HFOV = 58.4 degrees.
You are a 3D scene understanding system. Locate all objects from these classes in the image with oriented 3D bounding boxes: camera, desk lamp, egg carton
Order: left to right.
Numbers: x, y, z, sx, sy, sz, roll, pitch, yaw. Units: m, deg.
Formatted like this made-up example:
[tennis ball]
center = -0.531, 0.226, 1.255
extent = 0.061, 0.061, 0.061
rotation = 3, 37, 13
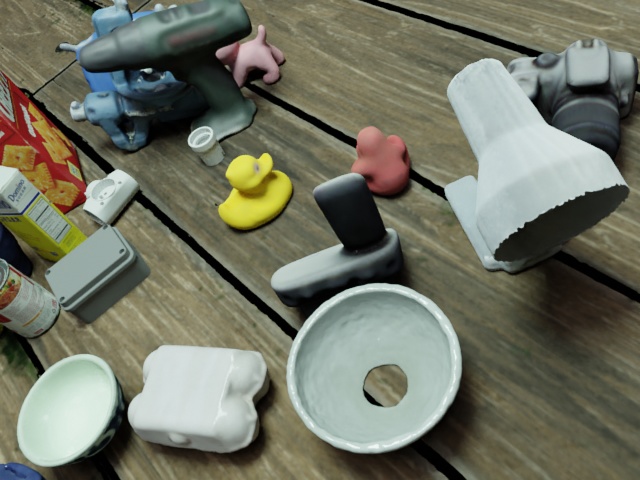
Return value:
[egg carton]
center = -0.128, 0.167, 0.608
extent = 0.150, 0.070, 0.107
rotation = -2, 57, 20
[desk lamp]
center = 0.184, -0.053, 0.548
extent = 0.118, 0.214, 0.203
rotation = -24, 52, 4
[camera]
center = 0.282, -0.151, 0.649
extent = 0.142, 0.101, 0.137
rotation = 0, 57, 21

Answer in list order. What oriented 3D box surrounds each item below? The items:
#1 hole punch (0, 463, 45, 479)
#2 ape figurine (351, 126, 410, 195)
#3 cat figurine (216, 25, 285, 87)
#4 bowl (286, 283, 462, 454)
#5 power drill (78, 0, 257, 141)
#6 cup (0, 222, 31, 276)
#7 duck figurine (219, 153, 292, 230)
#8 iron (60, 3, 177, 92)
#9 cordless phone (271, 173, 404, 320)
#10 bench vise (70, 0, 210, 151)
[hole punch]
center = -0.327, 0.285, 0.589
extent = 0.108, 0.091, 0.101
rotation = 10, 61, 26
[ape figurine]
center = 0.071, -0.103, 0.703
extent = 0.078, 0.092, 0.076
rotation = -24, 52, 4
[cat figurine]
center = -0.135, -0.303, 0.903
extent = 0.127, 0.118, 0.067
rotation = -7, 55, 16
[bowl]
center = 0.057, 0.131, 0.558
extent = 0.167, 0.075, 0.167
rotation = -10, 54, 14
[power drill]
center = -0.188, -0.236, 0.819
extent = 0.229, 0.209, 0.075
rotation = -29, 52, 1
[cup]
center = -0.472, 0.020, 0.824
extent = 0.092, 0.095, 0.117
rotation = -45, 53, -12
[duck figurine]
center = -0.094, -0.070, 0.747
extent = 0.104, 0.086, 0.077
rotation = -38, 52, -7
[iron]
center = -0.291, -0.323, 0.961
extent = 0.258, 0.142, 0.118
rotation = -27, 52, 1
[cordless phone]
center = 0.005, 0.002, 0.596
extent = 0.147, 0.185, 0.094
rotation = -23, 52, 5
[bench vise]
center = -0.287, -0.239, 0.852
extent = 0.207, 0.220, 0.121
rotation = -37, 52, -6
